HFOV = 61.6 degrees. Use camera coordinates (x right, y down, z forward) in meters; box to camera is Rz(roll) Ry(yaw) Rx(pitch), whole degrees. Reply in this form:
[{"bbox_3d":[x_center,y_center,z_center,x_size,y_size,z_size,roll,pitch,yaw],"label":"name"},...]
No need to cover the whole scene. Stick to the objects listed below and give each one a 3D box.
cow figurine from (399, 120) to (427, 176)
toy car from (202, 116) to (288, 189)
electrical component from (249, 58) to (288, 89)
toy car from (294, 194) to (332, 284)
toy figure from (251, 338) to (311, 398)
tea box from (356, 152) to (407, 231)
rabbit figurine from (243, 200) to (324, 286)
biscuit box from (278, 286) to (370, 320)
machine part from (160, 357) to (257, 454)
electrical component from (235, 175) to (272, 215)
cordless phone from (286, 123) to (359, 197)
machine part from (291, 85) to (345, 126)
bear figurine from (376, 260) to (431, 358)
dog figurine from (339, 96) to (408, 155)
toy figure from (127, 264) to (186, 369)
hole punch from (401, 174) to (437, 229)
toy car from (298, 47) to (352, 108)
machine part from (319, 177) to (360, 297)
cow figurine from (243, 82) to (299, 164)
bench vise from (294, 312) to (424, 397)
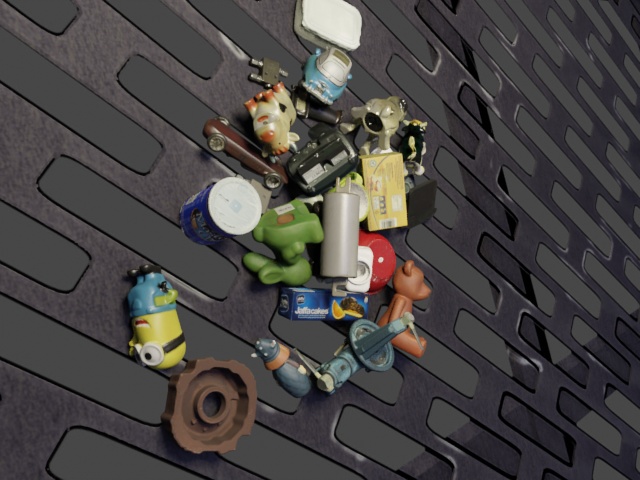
[{"bbox_3d":[0.231,-0.248,1.346,0.098,0.068,0.167,71,26,-59],"label":"cow figurine"},{"bbox_3d":[-0.149,-0.171,1.085,0.202,0.053,0.089,34,25,-28],"label":"toy car"},{"bbox_3d":[-0.112,-0.362,1.176,0.094,0.021,0.063,9,76,-35],"label":"electrical component"},{"bbox_3d":[-0.002,-0.003,1.155,0.056,0.074,0.201,-25,97,-63],"label":"toy car"},{"bbox_3d":[-0.078,0.248,1.066,0.064,0.058,0.154,-40,109,-12],"label":"toy figure"},{"bbox_3d":[0.141,-0.113,1.239,0.098,0.068,0.169,-7,103,-10],"label":"tea box"},{"bbox_3d":[-0.065,0.031,1.076,0.159,0.121,0.170,-26,126,-23],"label":"rabbit figurine"},{"bbox_3d":[0.010,0.137,1.143,0.202,0.059,0.062,6,91,-34],"label":"biscuit box"},{"bbox_3d":[-0.198,0.297,0.974,0.179,0.056,0.179,8,76,-35],"label":"machine part"},{"bbox_3d":[-0.140,-0.078,1.091,0.102,0.045,0.078,23,60,-31],"label":"electrical component"},{"bbox_3d":[-0.014,-0.189,1.157,0.146,0.184,0.088,-35,129,2],"label":"cordless phone"},{"bbox_3d":[-0.009,-0.301,1.231,0.139,0.039,0.084,13,66,-31],"label":"machine part"},{"bbox_3d":[0.209,0.152,1.235,0.132,0.120,0.196,25,85,9],"label":"bear figurine"},{"bbox_3d":[0.163,-0.304,1.275,0.190,0.172,0.121,-44,108,-28],"label":"dog figurine"},{"bbox_3d":[-0.282,0.133,0.929,0.089,0.082,0.180,-4,82,-34],"label":"toy figure"},{"bbox_3d":[0.224,-0.098,1.342,0.142,0.092,0.115,-27,127,-38],"label":"hole punch"},{"bbox_3d":[0.018,-0.373,1.197,0.109,0.103,0.162,35,35,-13],"label":"toy car"},{"bbox_3d":[0.040,-0.008,1.084,0.079,0.079,0.243,5,85,-35],"label":"machine part"},{"bbox_3d":[-0.093,-0.237,1.089,0.127,0.085,0.195,58,18,-19],"label":"cow figurine"},{"bbox_3d":[0.092,0.221,1.097,0.223,0.240,0.129,-6,60,-50],"label":"bench vise"}]
